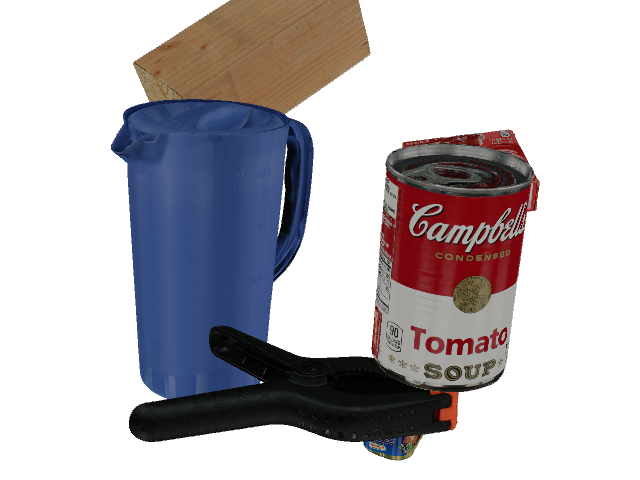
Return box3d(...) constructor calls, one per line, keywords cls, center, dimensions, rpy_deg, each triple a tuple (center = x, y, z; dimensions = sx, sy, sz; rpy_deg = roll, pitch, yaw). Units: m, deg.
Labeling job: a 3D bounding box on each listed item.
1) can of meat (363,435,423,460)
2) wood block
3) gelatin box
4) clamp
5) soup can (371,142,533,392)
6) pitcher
box3d(cls="can of meat", center=(0.080, 0.158, 1.068), dimensions=(0.057, 0.084, 0.102), rpy_deg=(12, 27, 20))
box3d(cls="wood block", center=(-0.062, -0.176, 1.035), dimensions=(0.206, 0.091, 0.090), rpy_deg=(-37, 48, -18))
box3d(cls="gelatin box", center=(0.111, -0.049, 0.798), dimensions=(0.089, 0.030, 0.073), rpy_deg=(-7, 37, -3))
box3d(cls="clamp", center=(-0.010, 0.101, 0.743), dimensions=(0.210, 0.036, 0.164), rpy_deg=(2, 18, 7))
box3d(cls="soup can", center=(0.061, 0.012, 0.508), dimensions=(0.068, 0.102, 0.068), rpy_deg=(3, 22, -1))
box3d(cls="pitcher", center=(-0.088, 0.006, 0.897), dimensions=(0.149, 0.243, 0.145), rpy_deg=(4, 19, 3))
